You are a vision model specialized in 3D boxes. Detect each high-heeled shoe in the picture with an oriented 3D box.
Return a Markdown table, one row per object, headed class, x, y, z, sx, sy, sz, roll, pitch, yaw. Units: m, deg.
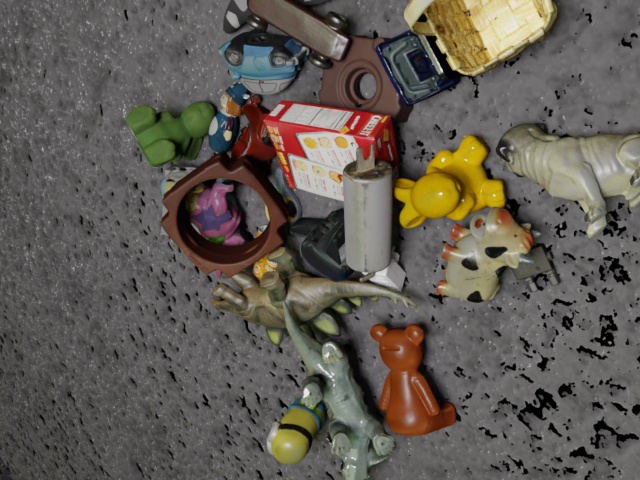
| class | x | y | z | sx | sy | sz | roll | pitch | yaw |
| --- | --- | --- | --- | --- | --- | --- | --- | --- | --- |
| high-heeled shoe | -0.076 | -0.425 | 0.976 | 0.145 | 0.086 | 0.249 | 36 | 146 | -15 |

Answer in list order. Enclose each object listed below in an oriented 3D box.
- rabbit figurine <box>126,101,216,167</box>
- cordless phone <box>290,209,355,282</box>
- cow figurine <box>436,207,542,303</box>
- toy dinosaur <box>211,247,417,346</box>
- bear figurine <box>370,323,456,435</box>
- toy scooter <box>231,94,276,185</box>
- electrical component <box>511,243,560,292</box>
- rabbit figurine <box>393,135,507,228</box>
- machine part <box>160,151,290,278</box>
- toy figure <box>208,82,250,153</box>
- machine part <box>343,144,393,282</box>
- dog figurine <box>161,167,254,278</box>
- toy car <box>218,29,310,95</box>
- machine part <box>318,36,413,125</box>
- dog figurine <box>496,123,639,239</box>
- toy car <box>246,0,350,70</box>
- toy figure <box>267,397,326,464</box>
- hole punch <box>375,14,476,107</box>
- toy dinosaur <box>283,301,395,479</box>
| class | x | y | z | sx | sy | sz | roll | pitch | yaw |
| --- | --- | --- | --- | --- | --- | --- | --- | --- | --- |
| rabbit figurine | -0.291 | -0.219 | 1.122 | 0.121 | 0.170 | 0.159 | 58 | 167 | 9 |
| cordless phone | -0.002 | -0.002 | 0.984 | 0.184 | 0.146 | 0.088 | 8 | 130 | 38 |
| cow figurine | 0.254 | 0.027 | 0.822 | 0.127 | 0.085 | 0.194 | 18 | 143 | 17 |
| toy dinosaur | -0.048 | 0.113 | 1.039 | 0.472 | 0.105 | 0.198 | -12 | 129 | 40 |
| bear figurine | 0.163 | 0.247 | 0.979 | 0.120 | 0.132 | 0.195 | -12 | 79 | 34 |
| toy scooter | -0.127 | -0.202 | 1.049 | 0.184 | 0.075 | 0.135 | -49 | 52 | 46 |
| electrical component | 0.333 | 0.034 | 0.843 | 0.063 | 0.021 | 0.094 | -27 | 87 | 36 |
| rabbit figurine | 0.184 | -0.081 | 0.819 | 0.162 | 0.173 | 0.121 | -14 | 100 | 31 |
| machine part | -0.175 | -0.048 | 1.009 | 0.201 | 0.087 | 0.201 | -33 | 113 | 13 |
| toy figure | -0.183 | -0.250 | 1.084 | 0.064 | 0.058 | 0.154 | 37 | 121 | 23 |
| machine part | 0.076 | -0.036 | 0.844 | 0.079 | 0.079 | 0.242 | 16 | 128 | 30 |
| dog figurine | -0.232 | -0.033 | 1.122 | 0.192 | 0.108 | 0.219 | 1 | 115 | -6 |
| toy car | -0.098 | -0.322 | 0.991 | 0.162 | 0.109 | 0.102 | 13 | 134 | 18 |
| machine part | 0.077 | -0.259 | 0.910 | 0.180 | 0.056 | 0.179 | 11 | 110 | 32 |
| dog figurine | 0.363 | -0.123 | 0.743 | 0.172 | 0.121 | 0.191 | -34 | 62 | 3 |
| toy car | -0.036 | -0.362 | 0.894 | 0.202 | 0.053 | 0.089 | 33 | 119 | 12 |
| toy figure | -0.038 | 0.376 | 1.092 | 0.089 | 0.180 | 0.082 | -11 | 99 | 33 |
| hole punch | 0.160 | -0.274 | 0.814 | 0.092 | 0.116 | 0.142 | -32 | 87 | 45 |
| toy dinosaur | 0.032 | 0.292 | 1.023 | 0.131 | 0.192 | 0.404 | -22 | 86 | -6 |
